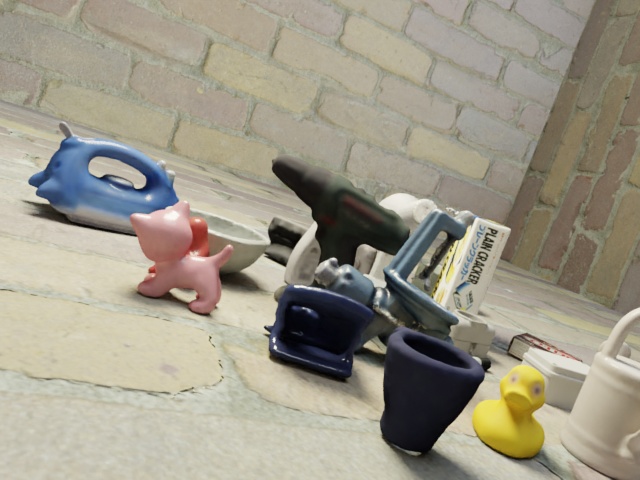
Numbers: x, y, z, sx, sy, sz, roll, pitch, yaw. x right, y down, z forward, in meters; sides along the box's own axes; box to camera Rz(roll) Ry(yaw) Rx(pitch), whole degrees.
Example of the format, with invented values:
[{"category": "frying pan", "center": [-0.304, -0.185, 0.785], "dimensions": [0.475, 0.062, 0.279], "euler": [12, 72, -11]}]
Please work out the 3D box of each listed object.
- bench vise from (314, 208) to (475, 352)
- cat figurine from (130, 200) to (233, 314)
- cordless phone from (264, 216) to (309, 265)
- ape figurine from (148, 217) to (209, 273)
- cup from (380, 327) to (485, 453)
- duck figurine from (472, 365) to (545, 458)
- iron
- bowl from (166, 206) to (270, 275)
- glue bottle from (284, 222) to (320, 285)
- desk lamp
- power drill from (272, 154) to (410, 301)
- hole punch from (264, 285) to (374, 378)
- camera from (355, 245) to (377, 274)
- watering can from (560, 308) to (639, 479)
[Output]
[{"category": "bench vise", "center": [0.108, 0.050, 0.740], "dimensions": [0.208, 0.220, 0.121], "euler": [15, 9, -31]}, {"category": "cat figurine", "center": [-0.168, 0.013, 0.691], "dimensions": [0.128, 0.118, 0.067], "euler": [18, 8, -8]}, {"category": "cordless phone", "center": [-0.022, -0.034, 1.126], "dimensions": [0.147, 0.185, 0.094], "euler": [23, 9, 26]}, {"category": "ape figurine", "center": [-0.178, 0.012, 0.770], "dimensions": [0.076, 0.092, 0.077], "euler": [14, 10, -34]}, {"category": "cup", "center": [0.088, 0.139, 0.538], "dimensions": [0.092, 0.095, 0.117], "euler": [16, 9, -24]}, {"category": "duck figurine", "center": [0.215, 0.177, 0.623], "dimensions": [0.077, 0.086, 0.105], "euler": [23, 9, 25]}, {"category": "iron", "center": [-0.325, -0.092, 0.942], "dimensions": [0.259, 0.141, 0.118], "euler": [13, 10, -38]}, {"category": "bowl", "center": [-0.167, 0.008, 0.884], "dimensions": [0.167, 0.075, 0.167], "euler": [19, 8, -3]}, {"category": "glue bottle", "center": [-0.001, 0.000, 0.982], "dimensions": [0.078, 0.173, 0.037], "euler": [15, 9, -30]}, {"category": "desk lamp", "center": [0.167, 0.012, 1.169], "dimensions": [0.118, 0.213, 0.203], "euler": [18, 8, -11]}, {"category": "power drill", "center": [0.008, 0.003, 0.858], "dimensions": [0.229, 0.208, 0.075], "euler": [19, 8, -2]}, {"category": "hole punch", "center": [-0.003, 0.092, 0.657], "dimensions": [0.109, 0.091, 0.101], "euler": [19, 8, -6]}, {"category": "camera", "center": [0.043, 0.012, 1.277], "dimensions": [0.143, 0.101, 0.136], "euler": [17, 8, -17]}, {"category": "watering can", "center": [0.359, 0.165, 0.663], "dimensions": [0.101, 0.194, 0.172], "euler": [18, 8, -14]}]
